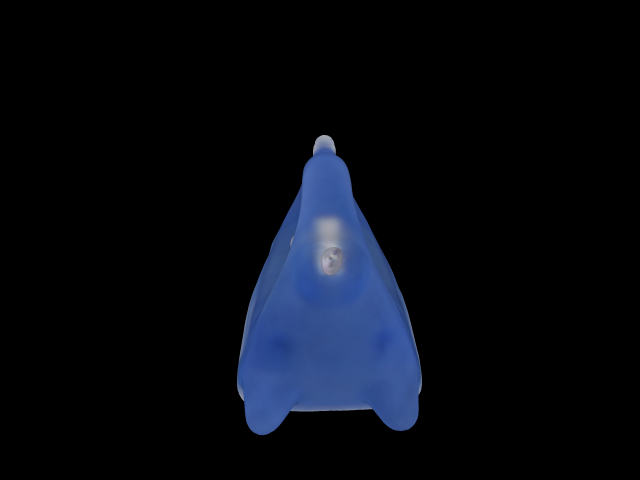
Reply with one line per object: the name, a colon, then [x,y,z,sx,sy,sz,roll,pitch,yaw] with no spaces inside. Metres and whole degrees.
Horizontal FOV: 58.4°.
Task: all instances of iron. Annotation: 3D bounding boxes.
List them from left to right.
iron: [0.004,0.001,0.400,0.118,0.141,0.258,-1,34,-2]
